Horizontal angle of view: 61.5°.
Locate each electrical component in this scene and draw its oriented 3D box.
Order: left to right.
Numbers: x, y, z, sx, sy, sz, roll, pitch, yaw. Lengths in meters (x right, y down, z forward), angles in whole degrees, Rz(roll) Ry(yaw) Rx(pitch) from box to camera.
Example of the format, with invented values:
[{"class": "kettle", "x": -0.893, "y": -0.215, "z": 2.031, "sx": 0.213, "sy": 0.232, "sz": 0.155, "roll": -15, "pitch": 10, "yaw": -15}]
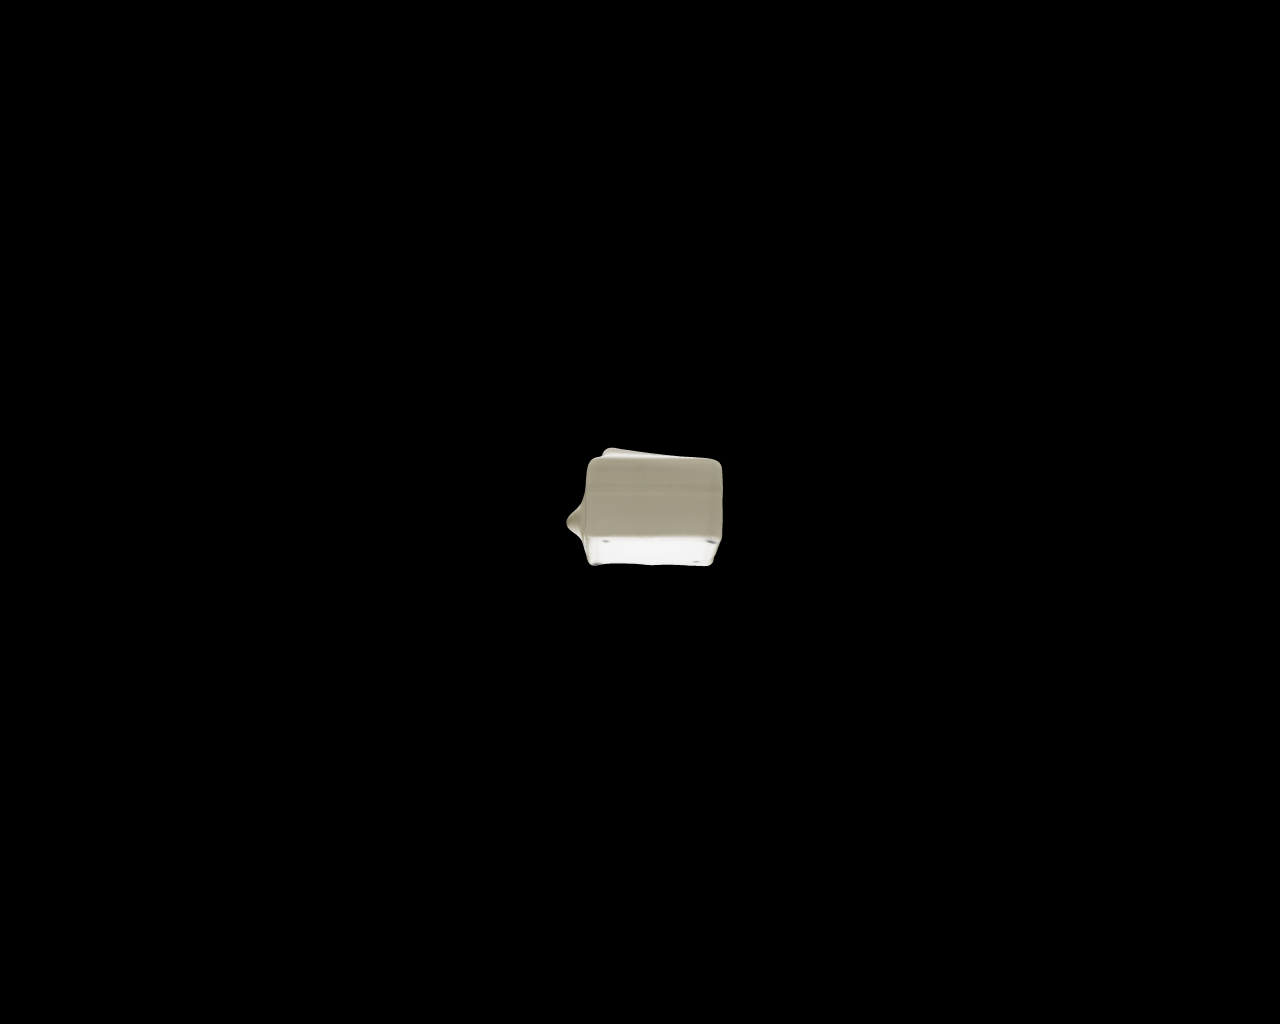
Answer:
[{"class": "electrical component", "x": 0.001, "y": -0.003, "z": 0.650, "sx": 0.096, "sy": 0.061, "sz": 0.061, "roll": 1, "pitch": -19, "yaw": -2}]
